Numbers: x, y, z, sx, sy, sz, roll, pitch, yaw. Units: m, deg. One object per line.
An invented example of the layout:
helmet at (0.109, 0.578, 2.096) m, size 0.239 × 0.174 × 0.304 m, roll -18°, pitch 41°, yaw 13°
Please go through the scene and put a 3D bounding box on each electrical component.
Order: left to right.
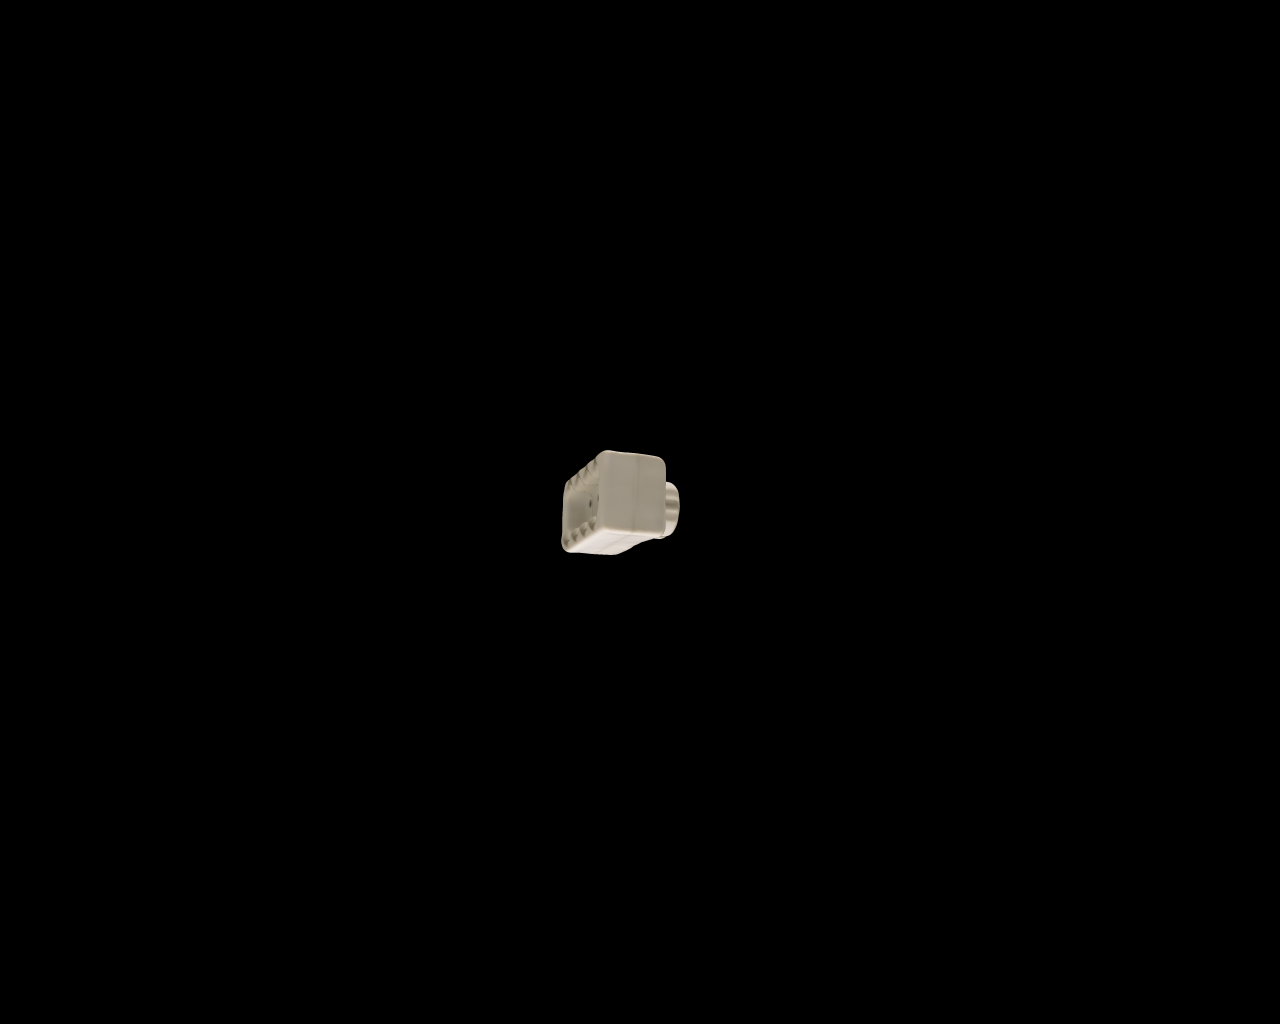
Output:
electrical component at (0.001, -0.003, 0.650) m, size 0.076 × 0.047 × 0.083 m, roll 4°, pitch -12°, yaw -19°
